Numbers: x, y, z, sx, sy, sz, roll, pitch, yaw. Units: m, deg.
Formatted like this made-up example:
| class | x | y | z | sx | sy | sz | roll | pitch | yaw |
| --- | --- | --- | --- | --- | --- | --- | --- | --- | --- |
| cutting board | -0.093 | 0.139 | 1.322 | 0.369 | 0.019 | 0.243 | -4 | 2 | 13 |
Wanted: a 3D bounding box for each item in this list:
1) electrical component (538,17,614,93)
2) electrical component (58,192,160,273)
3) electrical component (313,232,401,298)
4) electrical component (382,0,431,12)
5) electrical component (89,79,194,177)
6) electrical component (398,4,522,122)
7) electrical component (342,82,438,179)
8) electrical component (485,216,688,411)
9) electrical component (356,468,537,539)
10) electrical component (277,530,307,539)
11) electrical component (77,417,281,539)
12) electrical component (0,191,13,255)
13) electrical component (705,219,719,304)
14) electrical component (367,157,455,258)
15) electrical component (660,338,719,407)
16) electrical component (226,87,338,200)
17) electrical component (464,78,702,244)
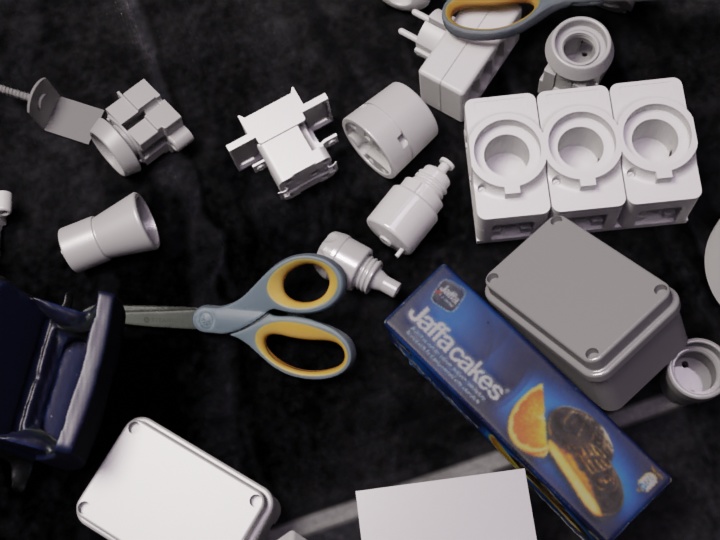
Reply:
| class | x | y | z | sx | sy | sz | roll | pitch | yaw |
| --- | --- | --- | --- | --- | --- | --- | --- | --- | --- |
| electrical component | 0.157 | -0.150 | 0.776 | 0.048 | 0.055 | 0.066 | 29 | 77 | 13 |
| electrical component | -0.183 | -0.024 | 0.775 | 0.065 | 0.044 | 0.044 | -21 | 72 | 3 |
| electrical component | 0.000 | 0.000 | 0.754 | 0.061 | 0.035 | 0.035 | 29 | 77 | 11 |
| electrical component | 0.039 | -0.232 | 0.820 | 0.048 | 0.048 | 0.062 | 18 | 68 | 10 |
| electrical component | -0.165 | -0.102 | 0.796 | 0.055 | 0.048 | 0.066 | -40 | 73 | -16 |
| electrical component | 0.066 | -0.168 | 0.794 | 0.076 | 0.047 | 0.083 | 31 | 77 | 14 |
| electrical component | 0.023 | -0.102 | 0.774 | 0.047 | 0.055 | 0.055 | -41 | 74 | -12 |
| electrical component | 0.145 | 0.025 | 0.698 | 0.078 | 0.057 | 0.113 | -41 | 46 | -8 |
| electrical component | 0.063 | 0.226 | 0.663 | 0.105 | 0.060 | 0.186 | -8 | 72 | 3 |
| electrical component | -0.026 | 0.199 | 0.652 | 0.076 | 0.083 | 0.047 | -39 | 116 | 22 |
| electrical component | -0.118 | 0.156 | 0.703 | 0.113 | 0.057 | 0.078 | 28 | 77 | 13 |
| electrical component | -0.287 | -0.027 | 0.783 | 0.066 | 0.048 | 0.055 | -8 | 64 | 3 |
| electrical component | 0.289 | -0.013 | 0.730 | 0.099 | 0.064 | 0.099 | -1 | 59 | 2 |
| electrical component | 0.039 | -0.047 | 0.762 | 0.040 | 0.040 | 0.078 | 36 | 79 | 14 |
| electrical component | 0.218 | 0.069 | 0.706 | 0.040 | 0.046 | 0.040 | -1 | 72 | 5 |
| electrical component | -0.052 | -0.089 | 0.783 | 0.081 | 0.042 | 0.063 | -29 | 74 | -3 |
| electrical component | 0.152 | -0.076 | 0.750 | 0.150 | 0.061 | 0.089 | -6 | 72 | 3 |
